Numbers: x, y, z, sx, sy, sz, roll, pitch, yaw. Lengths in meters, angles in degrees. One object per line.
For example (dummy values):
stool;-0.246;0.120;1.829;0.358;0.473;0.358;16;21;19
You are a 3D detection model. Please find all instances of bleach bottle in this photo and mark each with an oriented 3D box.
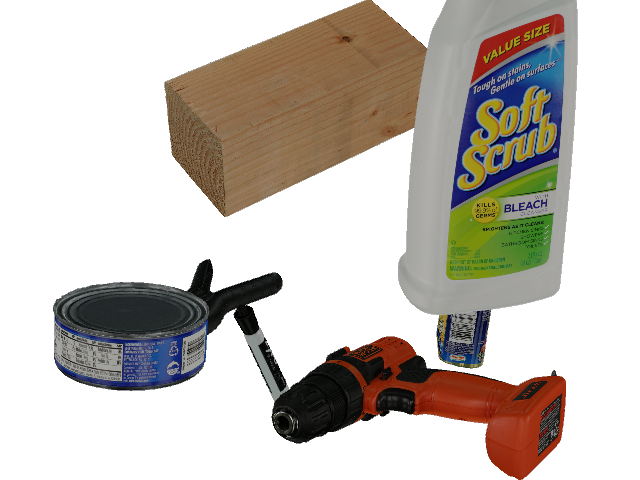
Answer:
bleach bottle;0.096;-0.083;0.614;0.102;0.251;0.068;-7;28;-9

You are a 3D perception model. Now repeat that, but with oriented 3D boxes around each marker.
marker;-0.055;0.107;1.007;0.020;0.121;0.020;-14;36;10

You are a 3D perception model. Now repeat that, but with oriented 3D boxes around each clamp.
clamp;-0.124;0.073;1.219;0.120;0.039;0.171;-1;29;29

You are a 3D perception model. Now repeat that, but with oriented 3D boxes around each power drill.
power drill;0.078;0.125;0.810;0.188;0.057;0.184;11;17;30

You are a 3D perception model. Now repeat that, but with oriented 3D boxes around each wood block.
wood block;-0.019;-0.116;0.910;0.205;0.090;0.091;-27;55;-23

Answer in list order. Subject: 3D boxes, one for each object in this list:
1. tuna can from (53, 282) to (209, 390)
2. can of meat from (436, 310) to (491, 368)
tuna can;-0.106;0.053;0.597;0.086;0.034;0.086;4;16;-1
can of meat;0.166;0.089;1.234;0.057;0.084;0.102;6;20;2
